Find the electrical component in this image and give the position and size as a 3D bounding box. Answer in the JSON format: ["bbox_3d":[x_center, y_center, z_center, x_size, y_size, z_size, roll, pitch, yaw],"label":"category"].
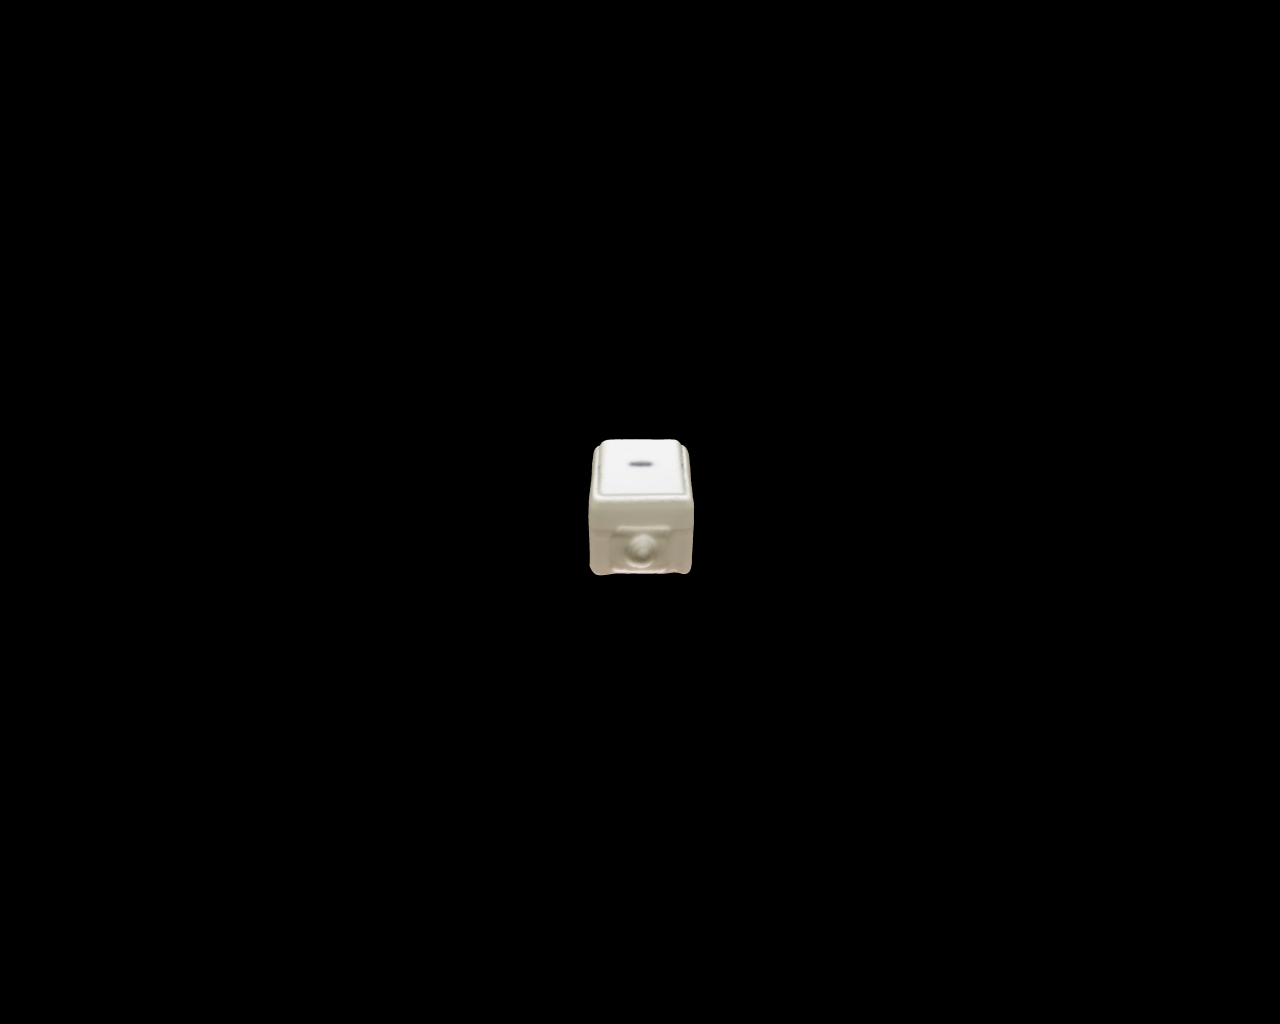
[{"bbox_3d":[0.001,-0.003,0.650,0.062,0.061,0.096,0,29,0],"label":"electrical component"}]
